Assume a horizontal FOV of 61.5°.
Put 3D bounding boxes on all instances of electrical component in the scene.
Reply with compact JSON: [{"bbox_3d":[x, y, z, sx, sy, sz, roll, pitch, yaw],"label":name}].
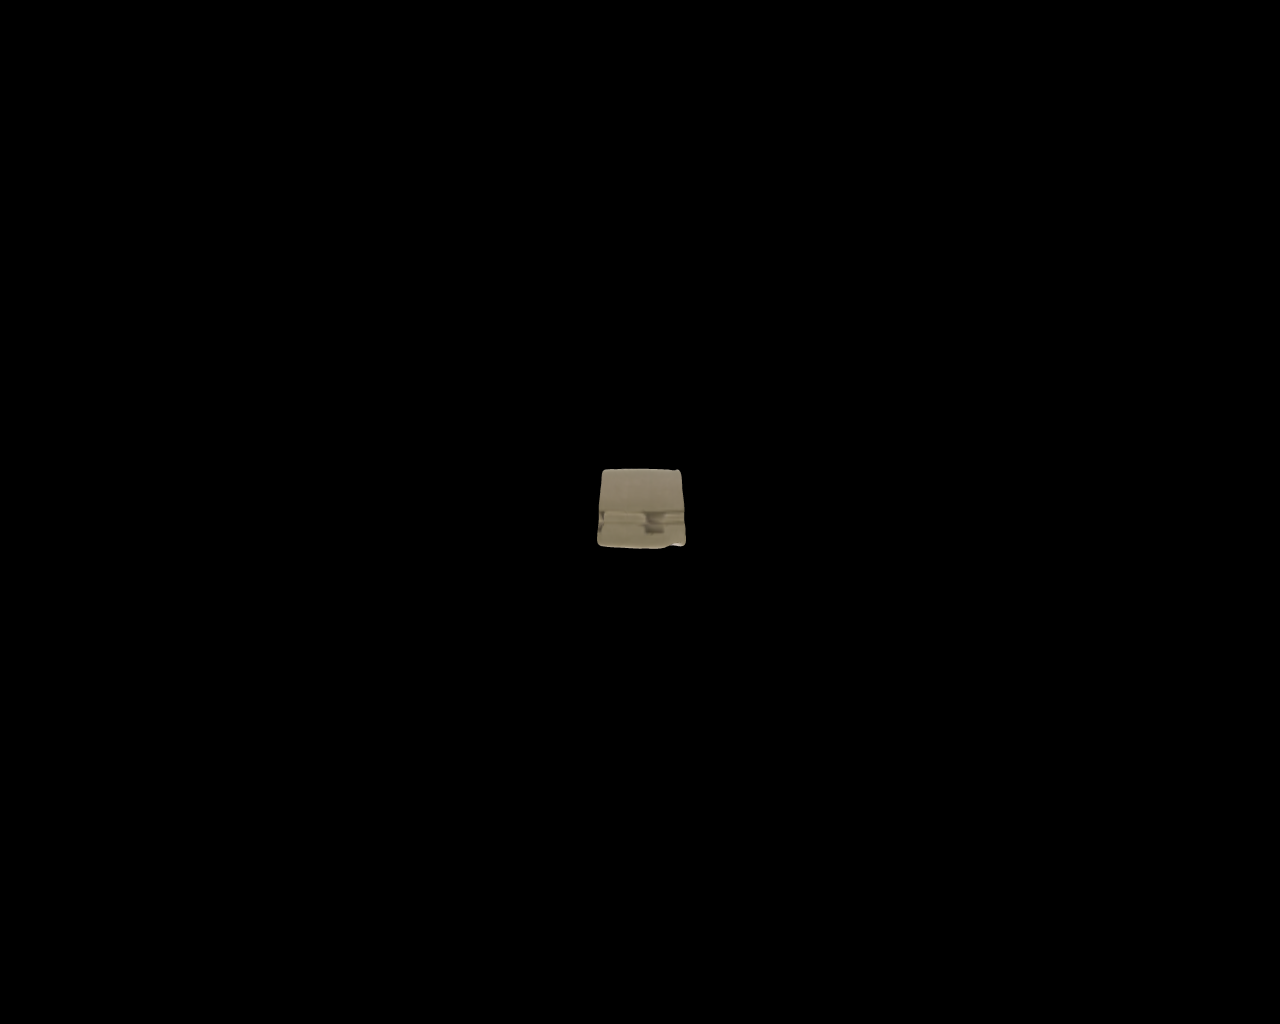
[{"bbox_3d":[0.001,-0.003,0.650,0.055,0.047,0.055,0,0,0],"label":"electrical component"}]
